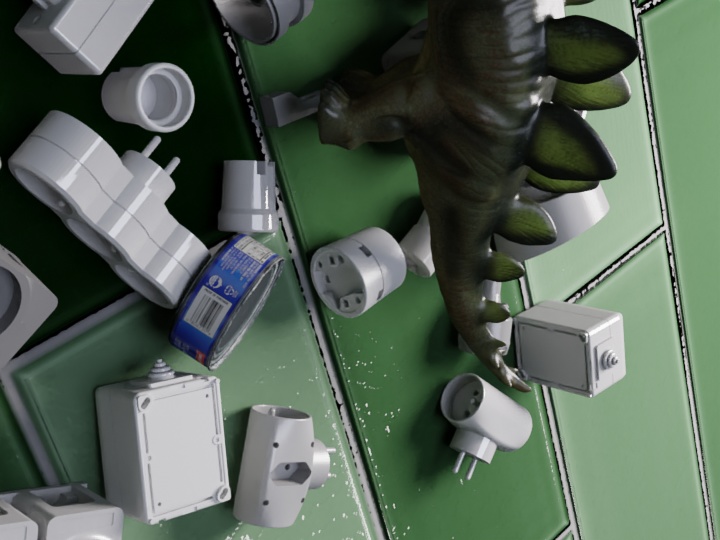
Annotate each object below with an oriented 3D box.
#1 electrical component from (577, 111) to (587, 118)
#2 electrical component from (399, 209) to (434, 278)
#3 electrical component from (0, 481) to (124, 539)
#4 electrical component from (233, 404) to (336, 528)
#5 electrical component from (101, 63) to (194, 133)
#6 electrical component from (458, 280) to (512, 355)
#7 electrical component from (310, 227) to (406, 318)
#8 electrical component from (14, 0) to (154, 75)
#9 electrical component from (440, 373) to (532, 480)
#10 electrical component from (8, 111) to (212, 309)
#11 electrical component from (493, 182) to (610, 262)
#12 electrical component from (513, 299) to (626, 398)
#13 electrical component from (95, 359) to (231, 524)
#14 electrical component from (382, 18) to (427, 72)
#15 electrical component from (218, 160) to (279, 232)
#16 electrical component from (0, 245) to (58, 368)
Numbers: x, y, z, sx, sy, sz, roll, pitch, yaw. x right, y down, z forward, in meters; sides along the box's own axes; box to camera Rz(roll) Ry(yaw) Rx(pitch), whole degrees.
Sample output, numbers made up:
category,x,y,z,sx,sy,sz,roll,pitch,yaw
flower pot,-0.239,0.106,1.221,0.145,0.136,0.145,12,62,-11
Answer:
category,x,y,z,sx,sy,sz,roll,pitch,yaw
electrical component,0.143,-0.143,0.873,0.108,0.060,0.108,-10,105,-41
electrical component,0.057,-0.027,0.833,0.065,0.044,0.044,-51,128,-17
electrical component,-0.203,0.229,0.630,0.105,0.060,0.186,1,98,-43
electrical component,-0.049,0.138,0.766,0.079,0.043,0.077,8,94,-43
electrical component,-0.128,-0.103,0.642,0.040,0.046,0.040,-10,105,-41
electrical component,0.105,0.038,0.888,0.043,0.043,0.062,2,96,-43
electrical component,0.000,0.000,0.776,0.047,0.055,0.055,-30,118,-39
electrical component,-0.164,-0.158,0.596,0.077,0.047,0.065,44,69,-39
electrical component,0.100,0.137,0.903,0.077,0.043,0.079,35,75,-41
electrical component,-0.136,-0.046,0.641,0.073,0.052,0.138,-56,130,-20
electrical component,0.153,-0.047,0.882,0.099,0.099,0.064,-35,114,-33
electrical component,0.190,0.067,0.935,0.061,0.096,0.061,-23,113,-39
electrical component,-0.127,0.103,0.679,0.062,0.061,0.096,-9,97,-42
electrical component,0.066,-0.139,0.808,0.059,0.054,0.095,-46,126,-26
electrical component,-0.073,-0.048,0.709,0.040,0.040,0.046,-2,95,-42
electrical component,-0.235,0.041,0.527,0.150,0.062,0.089,-50,141,-7
